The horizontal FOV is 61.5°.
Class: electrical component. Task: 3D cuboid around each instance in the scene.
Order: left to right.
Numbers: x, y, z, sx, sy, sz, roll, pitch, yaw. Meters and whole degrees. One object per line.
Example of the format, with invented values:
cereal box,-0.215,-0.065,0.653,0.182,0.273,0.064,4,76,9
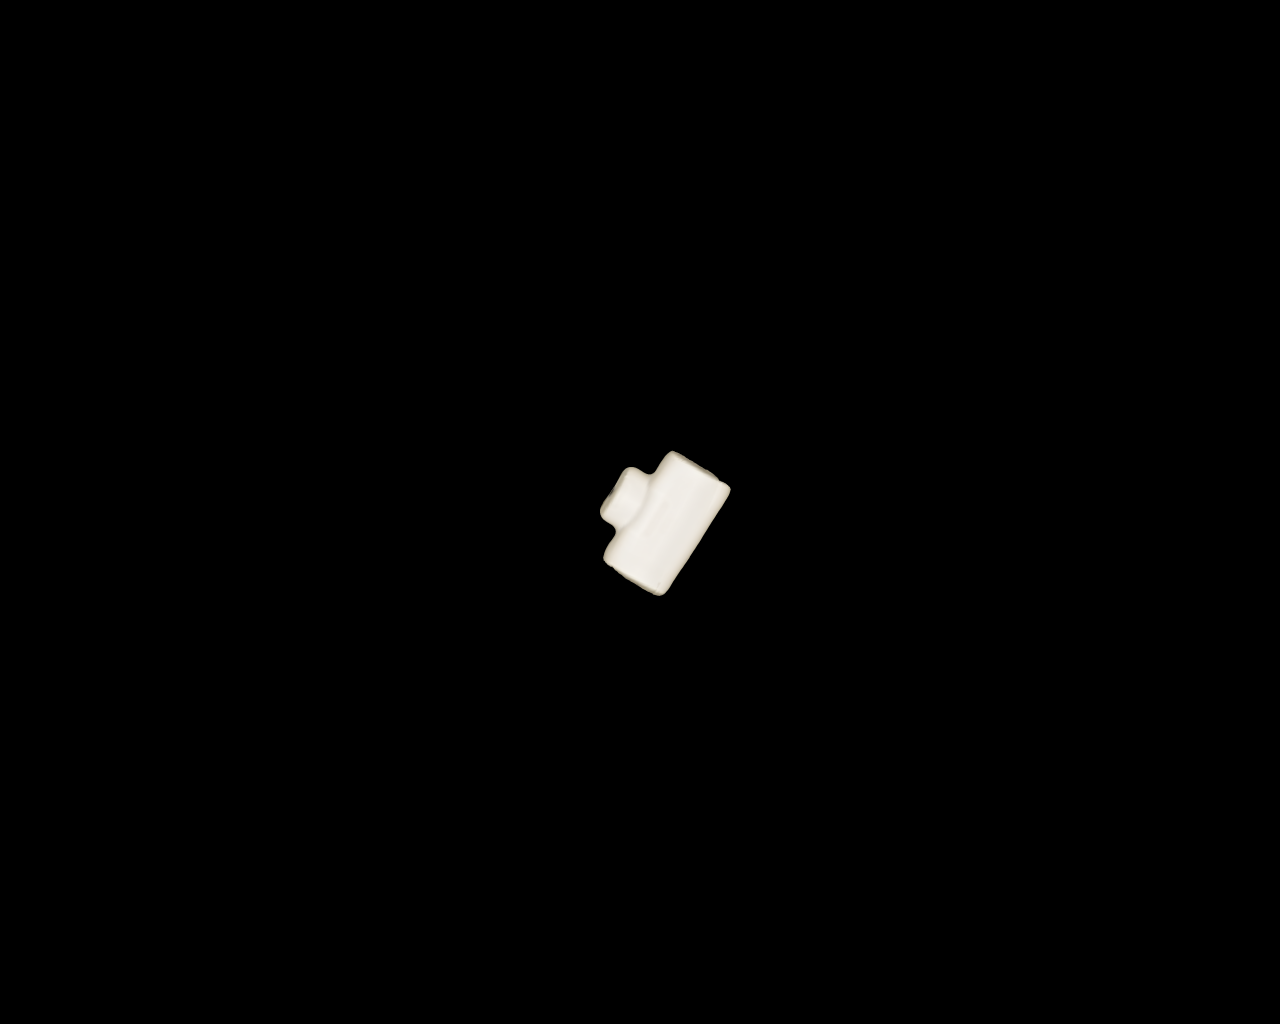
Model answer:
electrical component,0.001,-0.003,0.650,0.079,0.077,0.043,32,4,-2
